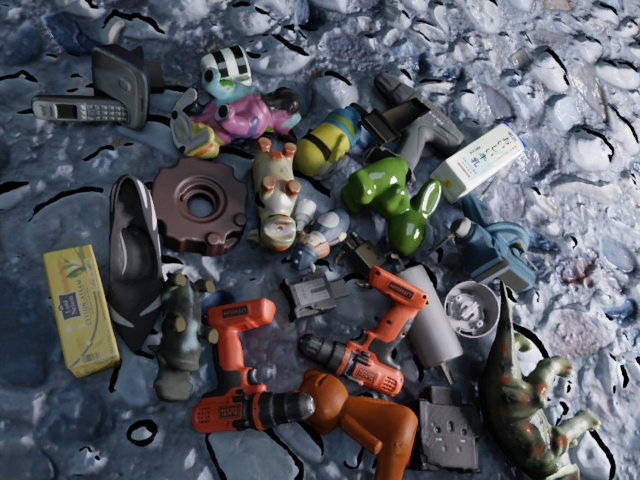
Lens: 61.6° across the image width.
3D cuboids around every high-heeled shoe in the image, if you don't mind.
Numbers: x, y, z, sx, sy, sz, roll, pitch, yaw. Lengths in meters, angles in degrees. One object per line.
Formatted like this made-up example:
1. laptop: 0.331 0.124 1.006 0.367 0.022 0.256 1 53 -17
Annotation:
1. high-heeled shoe: -0.276 0.030 0.798 0.086 0.145 0.249 -5 68 -19

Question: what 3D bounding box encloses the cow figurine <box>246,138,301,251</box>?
1. cow figurine: -0.081 -0.065 0.926 0.085 0.127 0.195 3 53 -17

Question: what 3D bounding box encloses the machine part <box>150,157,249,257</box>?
1. machine part: -0.204 -0.059 0.909 0.179 0.056 0.179 6 65 -14

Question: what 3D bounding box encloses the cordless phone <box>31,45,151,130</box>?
1. cordless phone: -0.378 -0.251 0.884 0.184 0.146 0.089 -7 62 -23

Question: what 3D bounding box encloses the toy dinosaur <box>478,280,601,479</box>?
1. toy dinosaur: 0.331 0.284 0.878 0.192 0.131 0.405 -25 81 -29

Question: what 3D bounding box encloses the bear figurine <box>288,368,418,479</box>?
1. bear figurine: 0.044 0.285 0.819 0.196 0.120 0.131 13 107 16

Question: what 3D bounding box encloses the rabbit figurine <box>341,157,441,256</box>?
1. rabbit figurine: 0.139 -0.056 0.979 0.159 0.121 0.170 -25 82 -22

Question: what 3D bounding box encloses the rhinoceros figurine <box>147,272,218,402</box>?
1. rhinoceros figurine: -0.210 0.139 0.791 0.073 0.112 0.190 22 54 -42

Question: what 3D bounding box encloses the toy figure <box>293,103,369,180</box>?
1. toy figure: 0.019 -0.190 1.022 0.089 0.082 0.180 30 66 9

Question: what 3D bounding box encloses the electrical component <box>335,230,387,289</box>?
1. electrical component: 0.074 0.038 0.963 0.102 0.045 0.078 45 34 2

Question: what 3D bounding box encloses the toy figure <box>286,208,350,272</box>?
1. toy figure: -0.003 -0.002 0.933 0.154 0.064 0.057 -45 121 -43

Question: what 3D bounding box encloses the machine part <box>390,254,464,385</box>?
1. machine part: 0.180 0.133 0.935 0.079 0.079 0.243 -16 72 -23

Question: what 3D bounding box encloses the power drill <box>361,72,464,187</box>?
1. power drill: 0.164 -0.218 1.086 0.232 0.086 0.207 35 55 0

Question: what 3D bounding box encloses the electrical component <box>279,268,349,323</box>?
1. electrical component: -0.003 0.091 0.913 0.119 0.047 0.075 -10 72 -19

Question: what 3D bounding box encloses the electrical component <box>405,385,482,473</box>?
1. electrical component: 0.200 0.308 0.877 0.115 0.058 0.134 8 66 -16

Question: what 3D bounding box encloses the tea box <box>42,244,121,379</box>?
1. tea box: -0.341 0.103 0.773 0.068 0.098 0.169 -15 71 -23

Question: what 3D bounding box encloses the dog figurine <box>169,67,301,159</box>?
1. dog figurine: -0.138 -0.214 0.976 0.219 0.191 0.108 1 59 -54

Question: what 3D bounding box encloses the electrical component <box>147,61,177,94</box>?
1. electrical component: -0.314 -0.303 0.997 0.094 0.021 0.063 -5 69 -19

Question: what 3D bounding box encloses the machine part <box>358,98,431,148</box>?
1. machine part: 0.144 -0.229 1.020 0.139 0.039 0.084 -30 66 -24

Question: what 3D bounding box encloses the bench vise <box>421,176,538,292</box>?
1. bench vise: 0.304 -0.010 1.002 0.223 0.129 0.241 23 39 -22
